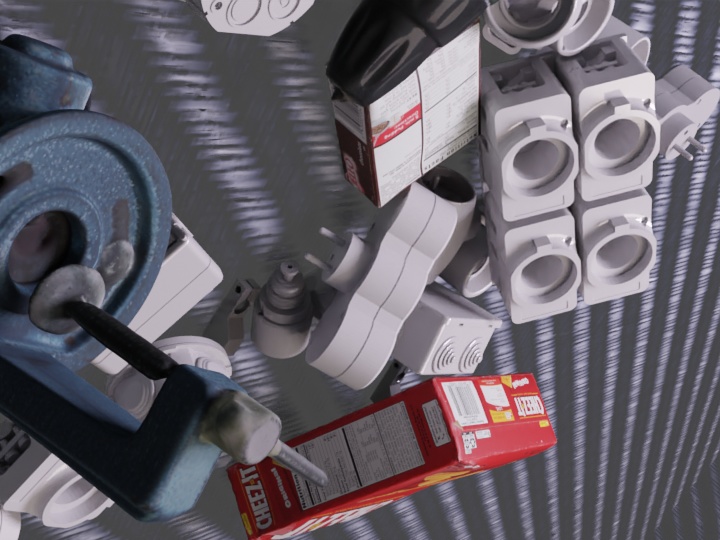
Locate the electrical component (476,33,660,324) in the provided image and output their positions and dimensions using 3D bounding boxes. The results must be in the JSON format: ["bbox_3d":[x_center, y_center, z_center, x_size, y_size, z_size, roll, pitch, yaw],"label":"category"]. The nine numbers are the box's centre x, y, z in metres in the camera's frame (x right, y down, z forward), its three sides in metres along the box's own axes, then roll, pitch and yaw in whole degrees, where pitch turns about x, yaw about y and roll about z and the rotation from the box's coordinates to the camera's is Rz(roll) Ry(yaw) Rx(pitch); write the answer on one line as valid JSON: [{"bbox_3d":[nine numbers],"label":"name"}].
[{"bbox_3d":[0.142,-0.055,0.738,0.105,0.060,0.186,-14,131,-3],"label":"electrical component"}]

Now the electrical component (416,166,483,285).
[{"bbox_3d":[0.061,-0.035,0.778,0.079,0.044,0.077,-17,142,-42],"label":"electrical component"}]

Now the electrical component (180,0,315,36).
[{"bbox_3d":[-0.052,-0.144,0.466,0.080,0.051,0.080,-33,151,-21],"label":"electrical component"}]

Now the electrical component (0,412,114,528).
[{"bbox_3d":[-0.180,0.117,0.649,0.050,0.055,0.089,-46,153,4],"label":"electrical component"}]

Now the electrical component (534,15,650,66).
[{"bbox_3d":[0.164,-0.137,0.782,0.099,0.064,0.099,-47,157,-27],"label":"electrical component"}]

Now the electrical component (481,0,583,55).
[{"bbox_3d":[0.100,-0.160,0.620,0.078,0.058,0.057,-56,-178,24],"label":"electrical component"}]

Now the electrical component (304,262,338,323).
[{"bbox_3d":[-0.008,0.010,0.749,0.062,0.043,0.043,-34,151,-22],"label":"electrical component"}]

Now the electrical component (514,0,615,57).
[{"bbox_3d":[0.127,-0.168,0.680,0.055,0.047,0.055,-33,151,-21],"label":"electrical component"}]

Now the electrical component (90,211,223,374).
[{"bbox_3d":[-0.129,0.007,0.560,0.096,0.061,0.061,-42,153,-5],"label":"electrical component"}]

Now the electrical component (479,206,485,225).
[{"bbox_3d":[0.127,-0.055,0.847,0.065,0.044,0.044,-46,153,-6],"label":"electrical component"}]

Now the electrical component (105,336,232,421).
[{"bbox_3d":[-0.116,0.083,0.678,0.080,0.051,0.080,-17,144,-13],"label":"electrical component"}]

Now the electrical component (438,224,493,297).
[{"bbox_3d":[0.082,-0.012,0.834,0.055,0.047,0.055,-33,149,-24],"label":"electrical component"}]

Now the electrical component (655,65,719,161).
[{"bbox_3d":[0.255,-0.117,0.897,0.138,0.073,0.052,-27,148,-30],"label":"electrical component"}]

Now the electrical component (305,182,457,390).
[{"bbox_3d":[0.000,0.000,0.695,0.138,0.074,0.052,-62,-164,-11],"label":"electrical component"}]

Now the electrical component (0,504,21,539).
[{"bbox_3d":[-0.267,0.174,0.614,0.138,0.052,0.074,-46,153,4],"label":"electrical component"}]

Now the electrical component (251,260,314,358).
[{"bbox_3d":[-0.050,0.024,0.714,0.040,0.040,0.078,-26,147,-31],"label":"electrical component"}]

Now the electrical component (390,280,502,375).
[{"bbox_3d":[0.043,0.038,0.799,0.100,0.100,0.048,7,111,-57],"label":"electrical component"}]
